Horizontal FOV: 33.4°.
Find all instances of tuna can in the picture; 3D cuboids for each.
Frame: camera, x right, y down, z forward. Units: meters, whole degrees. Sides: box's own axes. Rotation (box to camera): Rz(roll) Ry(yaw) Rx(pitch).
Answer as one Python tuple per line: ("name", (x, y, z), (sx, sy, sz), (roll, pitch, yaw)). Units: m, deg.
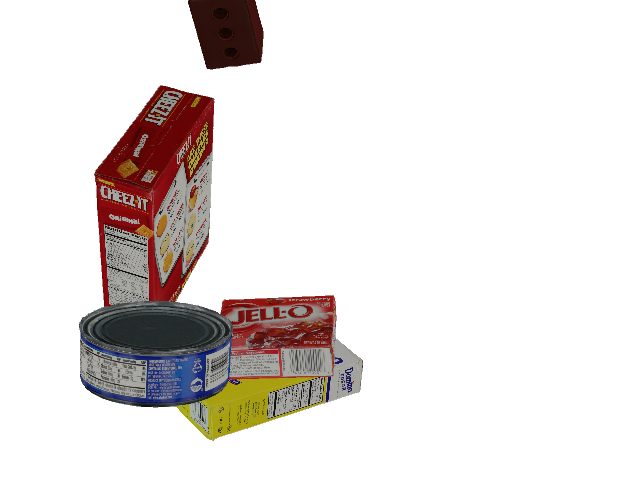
("tuna can", (-0.093, 0.063, 0.603), (0.086, 0.034, 0.086), (4, 14, -1))

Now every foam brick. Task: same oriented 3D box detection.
("foam brick", (-0.084, -0.201, 0.961), (0.053, 0.051, 0.078), (-7, -42, 6))

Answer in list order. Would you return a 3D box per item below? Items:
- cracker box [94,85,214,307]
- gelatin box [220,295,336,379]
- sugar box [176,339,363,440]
("cracker box", (-0.175, -0.031, 1.139), (0.072, 0.214, 0.164), (15, 44, 9))
("gelatin box", (-0.033, 0.071, 0.797), (0.089, 0.030, 0.073), (-2, 27, 4))
("sugar box", (-0.055, 0.133, 1.049), (0.175, 0.048, 0.093), (-16, 33, -32))
